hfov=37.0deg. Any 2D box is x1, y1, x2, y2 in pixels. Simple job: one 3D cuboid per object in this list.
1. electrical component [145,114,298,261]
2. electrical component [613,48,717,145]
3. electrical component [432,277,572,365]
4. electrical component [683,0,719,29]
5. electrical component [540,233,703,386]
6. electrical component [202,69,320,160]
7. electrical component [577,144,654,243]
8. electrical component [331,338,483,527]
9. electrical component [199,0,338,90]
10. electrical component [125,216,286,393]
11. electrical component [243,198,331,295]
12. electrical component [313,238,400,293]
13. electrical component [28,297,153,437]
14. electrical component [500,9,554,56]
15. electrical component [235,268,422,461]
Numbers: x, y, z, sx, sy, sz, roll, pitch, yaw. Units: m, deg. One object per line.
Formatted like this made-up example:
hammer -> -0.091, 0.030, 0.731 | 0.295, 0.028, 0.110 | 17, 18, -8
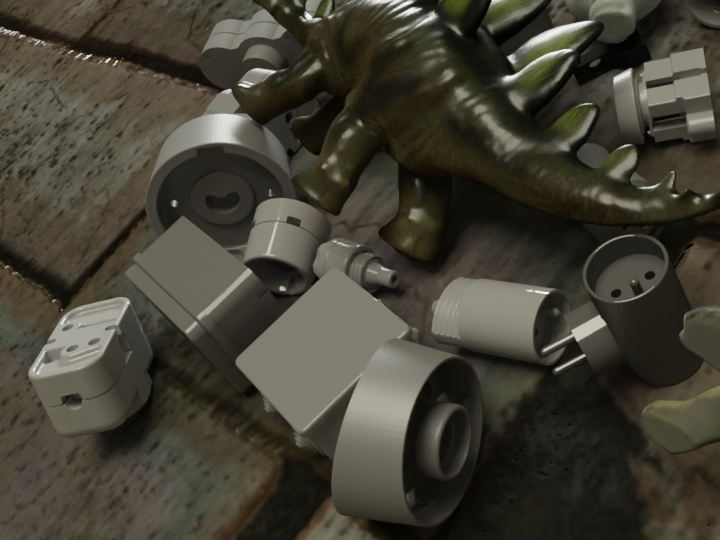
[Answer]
electrical component -> -0.100, -0.063, 0.789 | 0.108, 0.108, 0.060 | -25, 36, 14
electrical component -> 0.189, -0.105, 0.669 | 0.055, 0.048, 0.066 | -9, 48, 19
electrical component -> 0.077, 0.027, 0.626 | 0.081, 0.043, 0.043 | 8, 58, 40
electrical component -> 0.249, -0.198, 0.716 | 0.044, 0.044, 0.065 | 16, 58, 43
electrical component -> 0.132, 0.030, 0.559 | 0.079, 0.077, 0.043 | -29, 42, 9
electrical component -> -0.086, -0.113, 0.861 | 0.059, 0.053, 0.095 | 18, 64, 43
electrical component -> 0.146, -0.044, 0.642 | 0.045, 0.045, 0.055 | -37, 41, 0
electrical component -> 0.023, 0.087, 0.572 | 0.064, 0.099, 0.099 | 7, 57, 32
electrical component -> -0.080, -0.180, 0.919 | 0.138, 0.052, 0.073 | -6, 50, 31
electrical component -> -0.100, 0.023, 0.727 | 0.057, 0.078, 0.113 | -44, 41, -10
electrical component -> -0.052, -0.015, 0.748 | 0.055, 0.055, 0.047 | -6, 54, 31
electrical component -> 0.000, 0.000, 0.712 | 0.061, 0.035, 0.035 | 16, 63, 40
electrical component -> -0.182, 0.069, 0.743 | 0.054, 0.059, 0.095 | -13, 26, 11
electrical component -> 0.094, -0.184, 0.795 | 0.096, 0.061, 0.061 | -40, 41, -2
electrical component -> -0.014, 0.059, 0.656 | 0.100, 0.048, 0.100 | -44, 41, -7
